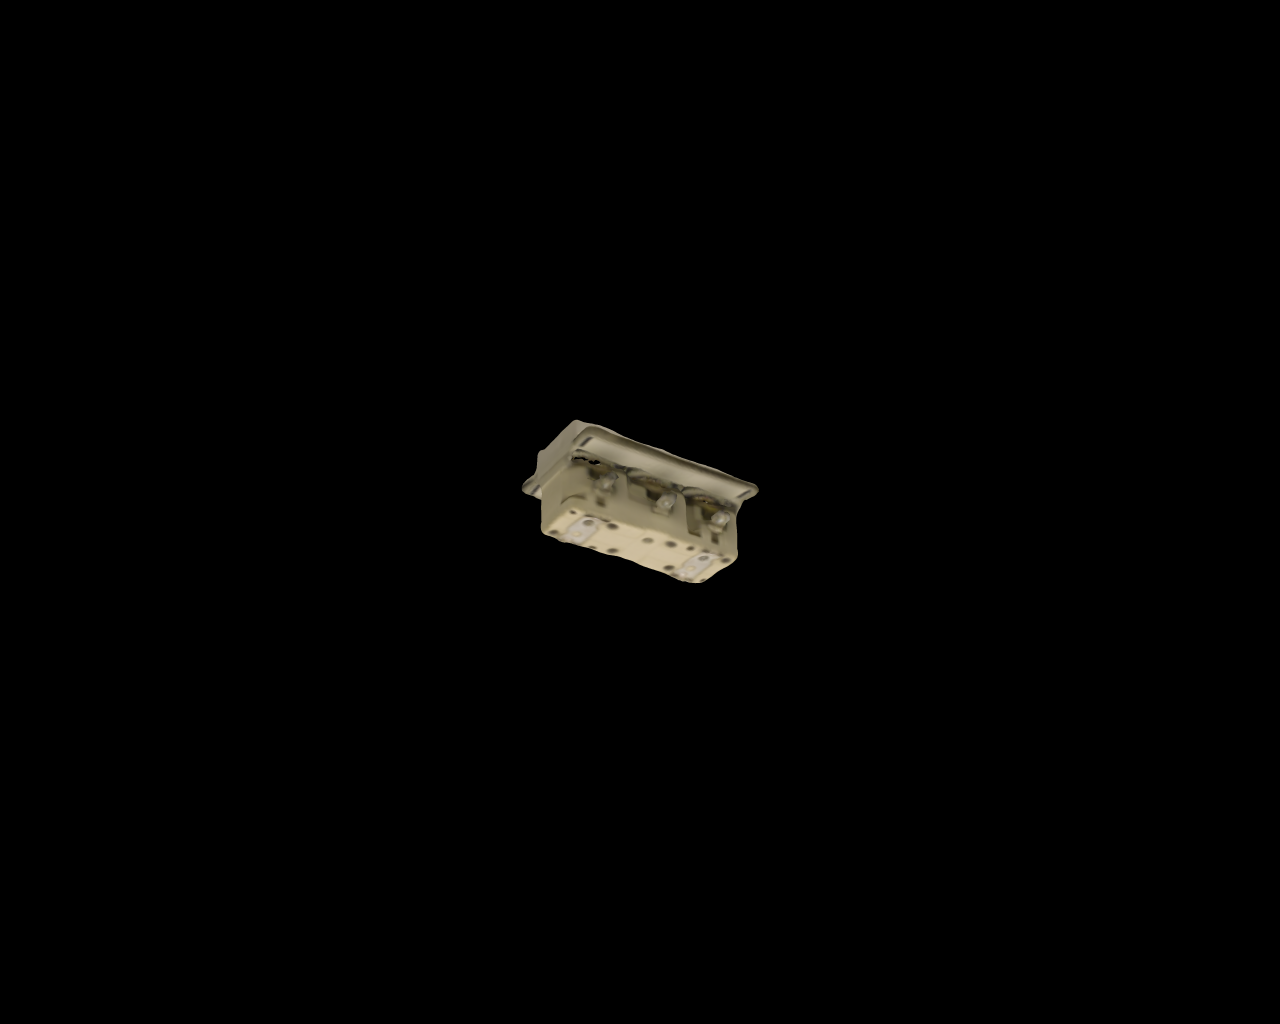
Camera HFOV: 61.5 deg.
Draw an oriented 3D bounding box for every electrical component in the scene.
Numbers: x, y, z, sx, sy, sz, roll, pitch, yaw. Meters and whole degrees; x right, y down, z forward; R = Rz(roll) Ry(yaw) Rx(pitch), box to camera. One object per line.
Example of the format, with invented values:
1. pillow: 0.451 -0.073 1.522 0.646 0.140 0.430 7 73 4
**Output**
1. electrical component: 0.001 -0.003 0.650 0.121 0.063 0.078 19 -36 -29
